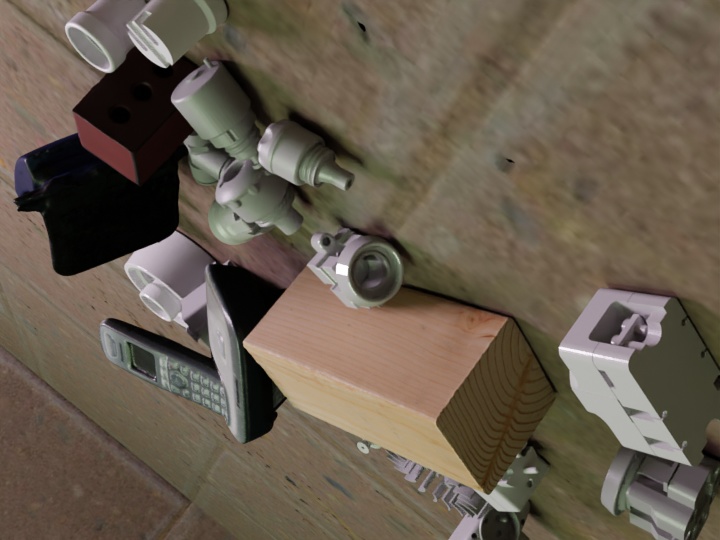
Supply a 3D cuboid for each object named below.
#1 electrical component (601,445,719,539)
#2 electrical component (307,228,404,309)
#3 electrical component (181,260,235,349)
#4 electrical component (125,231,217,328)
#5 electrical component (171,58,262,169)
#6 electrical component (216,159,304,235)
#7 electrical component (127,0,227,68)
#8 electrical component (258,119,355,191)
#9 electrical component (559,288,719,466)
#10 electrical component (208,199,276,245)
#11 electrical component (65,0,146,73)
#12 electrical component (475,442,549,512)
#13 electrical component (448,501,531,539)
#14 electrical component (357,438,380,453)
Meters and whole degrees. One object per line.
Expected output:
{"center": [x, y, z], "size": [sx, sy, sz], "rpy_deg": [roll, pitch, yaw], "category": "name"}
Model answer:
{"center": [0.191, 0.138, 0.684], "size": [0.057, 0.058, 0.078], "rpy_deg": [24, 154, 29], "category": "electrical component"}
{"center": [0.000, 0.000, 0.738], "size": [0.066, 0.048, 0.055], "rpy_deg": [47, 166, -19], "category": "electrical component"}
{"center": [-0.106, 0.060, 0.992], "size": [0.121, 0.063, 0.078], "rpy_deg": [50, -172, -26], "category": "electrical component"}
{"center": [-0.179, 0.015, 1.045], "size": [0.108, 0.060, 0.108], "rpy_deg": [33, 159, 15], "category": "electrical component"}
{"center": [-0.086, -0.097, 0.689], "size": [0.040, 0.040, 0.078], "rpy_deg": [9, 144, 53], "category": "electrical component"}
{"center": [-0.066, -0.050, 0.750], "size": [0.062, 0.048, 0.048], "rpy_deg": [43, 160, -28], "category": "electrical component"}
{"center": [-0.106, -0.144, 0.618], "size": [0.040, 0.046, 0.040], "rpy_deg": [34, 159, 15], "category": "electrical component"}
{"center": [-0.032, -0.067, 0.668], "size": [0.061, 0.035, 0.035], "rpy_deg": [29, 157, 17], "category": "electrical component"}
{"center": [0.154, 0.057, 0.588], "size": [0.056, 0.050, 0.089], "rpy_deg": [9, 144, 53], "category": "electrical component"}
{"center": [-0.086, -0.041, 0.808], "size": [0.040, 0.040, 0.046], "rpy_deg": [47, 151, -20], "category": "electrical component"}
{"center": [-0.156, -0.155, 0.681], "size": [0.040, 0.046, 0.040], "rpy_deg": [33, 158, 15], "category": "electrical component"}
{"center": [0.116, 0.153, 0.852], "size": [0.066, 0.047, 0.077], "rpy_deg": [42, 159, -7], "category": "electrical component"}
{"center": [0.128, 0.243, 0.974], "size": [0.079, 0.077, 0.044], "rpy_deg": [45, 159, -14], "category": "electrical component"}
{"center": [0.025, 0.125, 0.914], "size": [0.040, 0.078, 0.040], "rpy_deg": [26, 139, 25], "category": "electrical component"}
